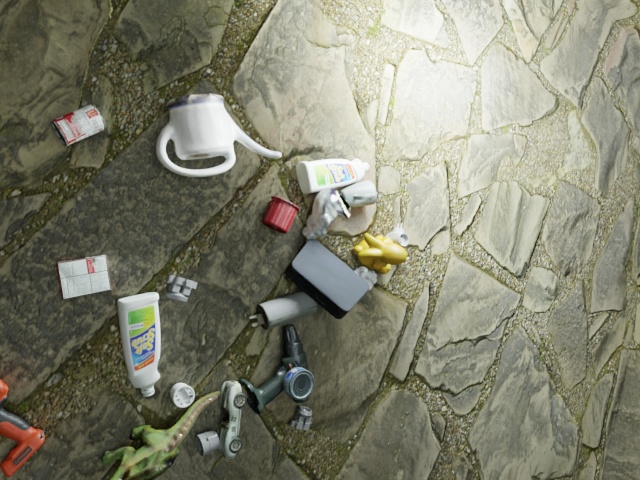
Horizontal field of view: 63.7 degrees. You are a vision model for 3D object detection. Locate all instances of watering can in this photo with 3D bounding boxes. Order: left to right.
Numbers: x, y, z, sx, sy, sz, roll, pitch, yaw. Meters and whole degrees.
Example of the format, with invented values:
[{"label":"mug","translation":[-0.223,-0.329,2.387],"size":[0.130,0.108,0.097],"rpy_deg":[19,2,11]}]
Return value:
[{"label":"watering can","translation":[-0.279,-0.291,1.406],"size":[0.350,0.103,0.224],"rpy_deg":[-14,93,-30]}]

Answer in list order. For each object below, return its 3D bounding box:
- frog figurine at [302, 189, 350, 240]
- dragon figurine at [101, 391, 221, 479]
[{"label":"frog figurine","translation":[0.005,-0.078,1.560],"size":[0.159,0.140,0.120],"rpy_deg":[-29,125,11]},{"label":"dragon figurine","translation":[-0.381,0.510,1.223],"size":[0.415,0.241,0.121],"rpy_deg":[-38,102,-24]}]
